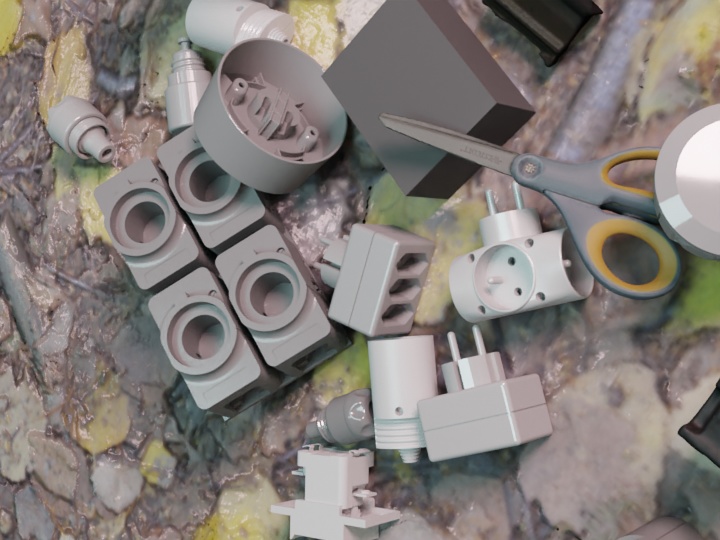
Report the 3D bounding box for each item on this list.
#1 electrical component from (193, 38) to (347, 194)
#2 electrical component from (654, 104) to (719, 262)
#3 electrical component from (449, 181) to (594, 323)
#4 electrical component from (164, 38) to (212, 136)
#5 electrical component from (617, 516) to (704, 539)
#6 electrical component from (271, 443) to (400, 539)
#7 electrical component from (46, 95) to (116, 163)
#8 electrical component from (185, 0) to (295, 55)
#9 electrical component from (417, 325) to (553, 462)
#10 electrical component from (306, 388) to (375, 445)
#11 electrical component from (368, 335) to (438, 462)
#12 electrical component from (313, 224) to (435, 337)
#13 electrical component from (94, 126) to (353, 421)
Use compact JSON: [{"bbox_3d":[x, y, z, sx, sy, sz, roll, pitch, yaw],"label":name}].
[{"bbox_3d":[-0.062,-0.103,0.735,0.064,0.099,0.099,-47,65,33],"label":"electrical component"},{"bbox_3d":[0.194,-0.043,0.562,0.080,0.051,0.080,-2,82,10],"label":"electrical component"},{"bbox_3d":[0.094,-0.014,0.654,0.077,0.044,0.079,-15,82,35],"label":"electrical component"},{"bbox_3d":[-0.128,-0.136,0.814,0.040,0.040,0.078,-11,84,35],"label":"electrical component"},{"bbox_3d":[0.157,0.165,0.590,0.043,0.081,0.043,1,91,36],"label":"electrical component"},{"bbox_3d":[-0.017,0.153,0.739,0.081,0.042,0.063,0,89,35],"label":"electrical component"},{"bbox_3d":[-0.225,-0.112,0.883,0.062,0.043,0.043,41,113,27],"label":"electrical component"},{"bbox_3d":[-0.083,-0.174,0.779,0.081,0.043,0.043,24,105,33],"label":"electrical component"},{"bbox_3d":[0.073,0.073,0.669,0.066,0.047,0.076,-19,80,34],"label":"electrical component"},{"bbox_3d":[-0.012,0.104,0.739,0.061,0.035,0.035,-23,78,37],"label":"electrical component"},{"bbox_3d":[0.030,0.085,0.703,0.043,0.043,0.081,-6,88,36],"label":"electrical component"},{"bbox_3d":[0.000,0.000,0.720,0.077,0.047,0.065,23,104,33],"label":"electrical component"},{"bbox_3d":[-0.101,-0.003,0.759,0.105,0.060,0.186,-32,71,4],"label":"electrical component"}]
